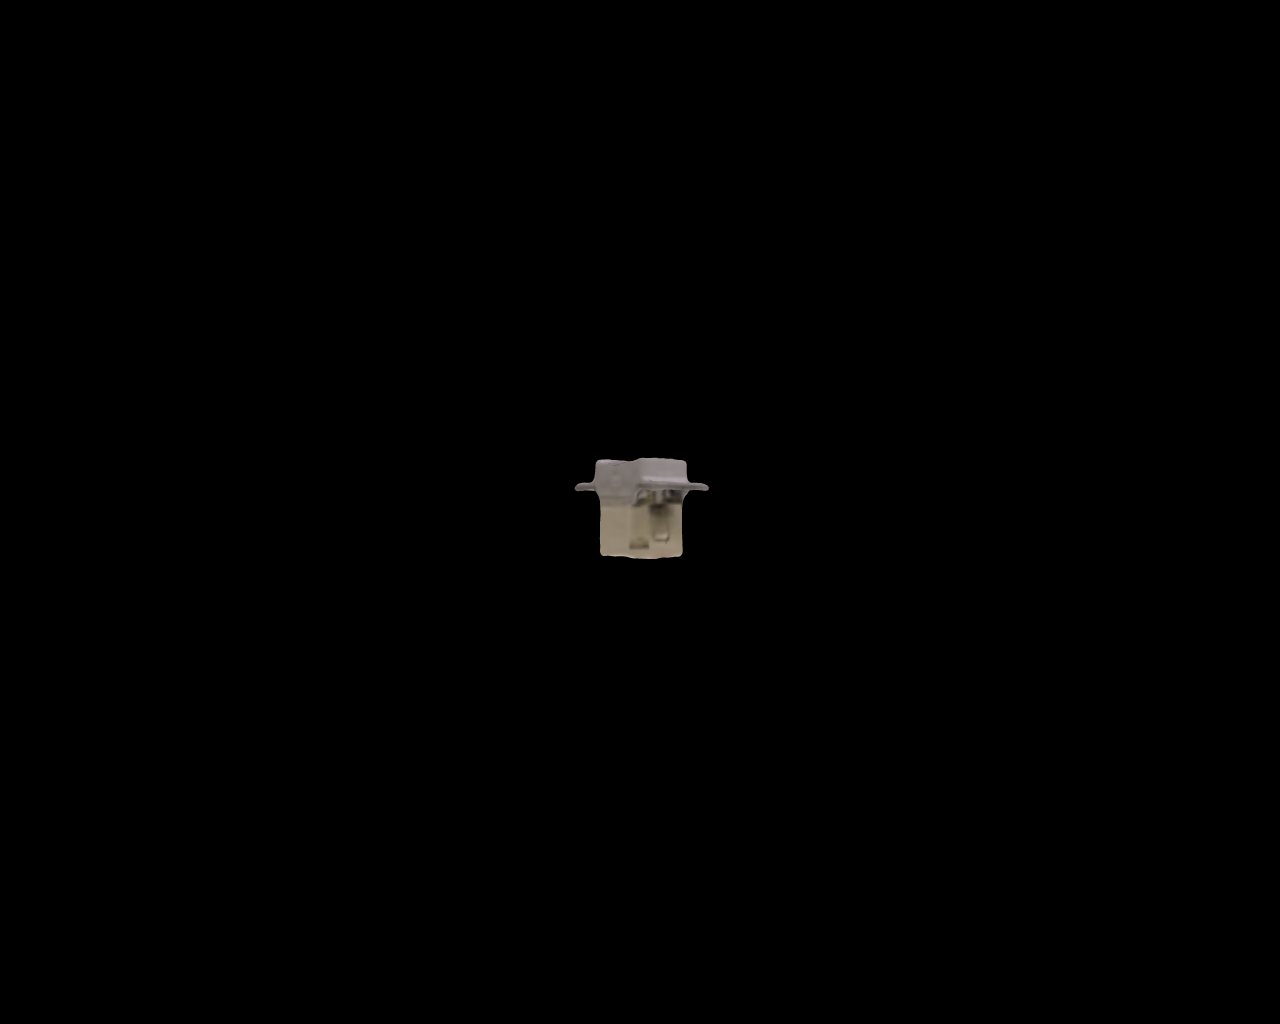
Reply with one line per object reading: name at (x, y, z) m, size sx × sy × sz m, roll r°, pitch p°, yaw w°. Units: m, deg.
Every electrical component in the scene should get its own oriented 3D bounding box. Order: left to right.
electrical component at (0.001, -0.003, 0.650) m, size 0.042 × 0.063 × 0.081 m, roll 0°, pitch 0°, yaw -39°
